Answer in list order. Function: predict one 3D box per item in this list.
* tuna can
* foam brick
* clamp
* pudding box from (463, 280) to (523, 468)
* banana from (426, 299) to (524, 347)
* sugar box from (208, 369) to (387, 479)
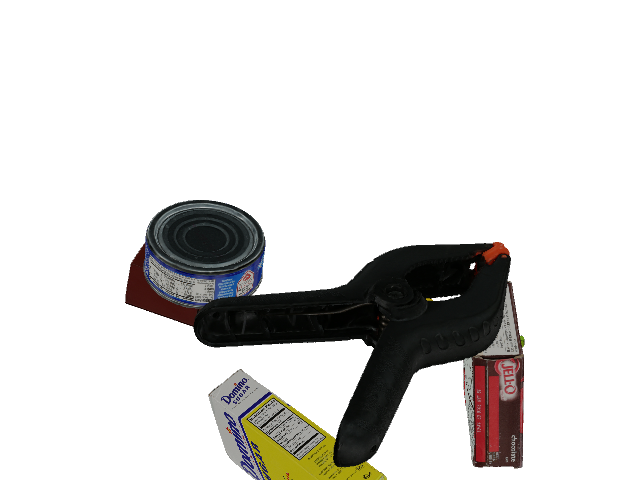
[{"bbox_3d":[-0.082,0.008,0.758,0.086,0.034,0.086,6,38,-5],"label":"tuna can"},{"bbox_3d":[-0.147,0.041,1.057,0.078,0.051,0.053,19,33,5],"label":"foam brick"},{"bbox_3d":[0.037,0.047,0.524,0.171,0.039,0.120,-19,46,-25],"label":"clamp"},{"bbox_3d":[0.123,0.093,0.759,0.039,0.090,0.113,-1,24,4],"label":"pudding box"},{"bbox_3d":[0.120,0.078,1.117,0.069,0.037,0.198,4,18,-38],"label":"banana"},{"bbox_3d":[-0.017,0.189,0.891,0.176,0.093,0.048,27,53,36],"label":"sugar box"}]
